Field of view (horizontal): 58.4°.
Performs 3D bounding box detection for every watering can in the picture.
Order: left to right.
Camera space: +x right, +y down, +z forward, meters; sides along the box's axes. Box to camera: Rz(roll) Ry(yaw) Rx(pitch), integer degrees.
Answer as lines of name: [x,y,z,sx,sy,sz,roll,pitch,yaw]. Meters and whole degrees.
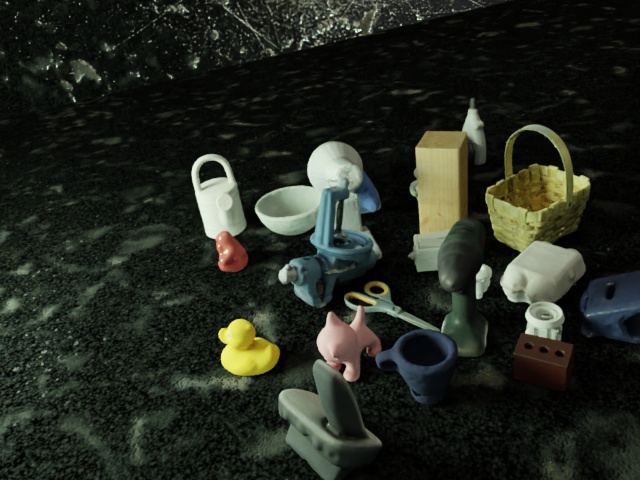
watering can: [-0.235,-0.106,1.338,0.101,0.194,0.172,-32,38,-33]

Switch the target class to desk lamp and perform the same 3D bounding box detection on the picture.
desk lamp: [0.054,-0.087,1.211,0.118,0.214,0.203,-14,31,-7]

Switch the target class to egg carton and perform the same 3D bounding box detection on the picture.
egg carton: [0.396,0.062,1.015,0.107,0.069,0.151,21,42,40]

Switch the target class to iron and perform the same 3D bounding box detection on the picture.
iron: [0.075,-0.158,1.394,0.118,0.142,0.258,-8,31,2]

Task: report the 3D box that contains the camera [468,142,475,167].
camera: [0.325,-0.214,1.460,0.137,0.101,0.143,-8,31,1]

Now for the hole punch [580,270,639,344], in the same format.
hole punch: [0.470,0.100,0.912,0.100,0.091,0.109,8,35,26]

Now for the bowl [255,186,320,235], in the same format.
bowl: [-0.063,-0.058,1.330,0.167,0.075,0.167,-7,31,4]

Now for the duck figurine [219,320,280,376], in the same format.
duck figurine: [-0.121,0.172,0.953,0.104,0.086,0.077,2,33,19]

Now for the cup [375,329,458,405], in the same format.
cup: [0.143,0.195,0.837,0.117,0.095,0.091,-7,31,3]

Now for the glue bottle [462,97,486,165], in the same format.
glue bottle: [0.398,-0.285,1.487,0.037,0.173,0.078,-22,33,-20]

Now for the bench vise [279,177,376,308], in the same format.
bench vise: [0.020,0.006,1.060,0.121,0.220,0.208,13,37,32]

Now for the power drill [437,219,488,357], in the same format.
power drill: [0.225,0.076,0.901,0.075,0.209,0.230,2,33,19]

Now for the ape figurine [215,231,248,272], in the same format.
ape figurine: [-0.196,0.021,1.217,0.076,0.092,0.078,0,32,16]

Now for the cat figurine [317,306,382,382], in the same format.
cat figurine: [0.040,0.157,0.905,0.067,0.118,0.128,13,37,32]

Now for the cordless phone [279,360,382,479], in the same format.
cordless phone: [0.004,0.212,0.757,0.094,0.185,0.147,-32,38,-33]
